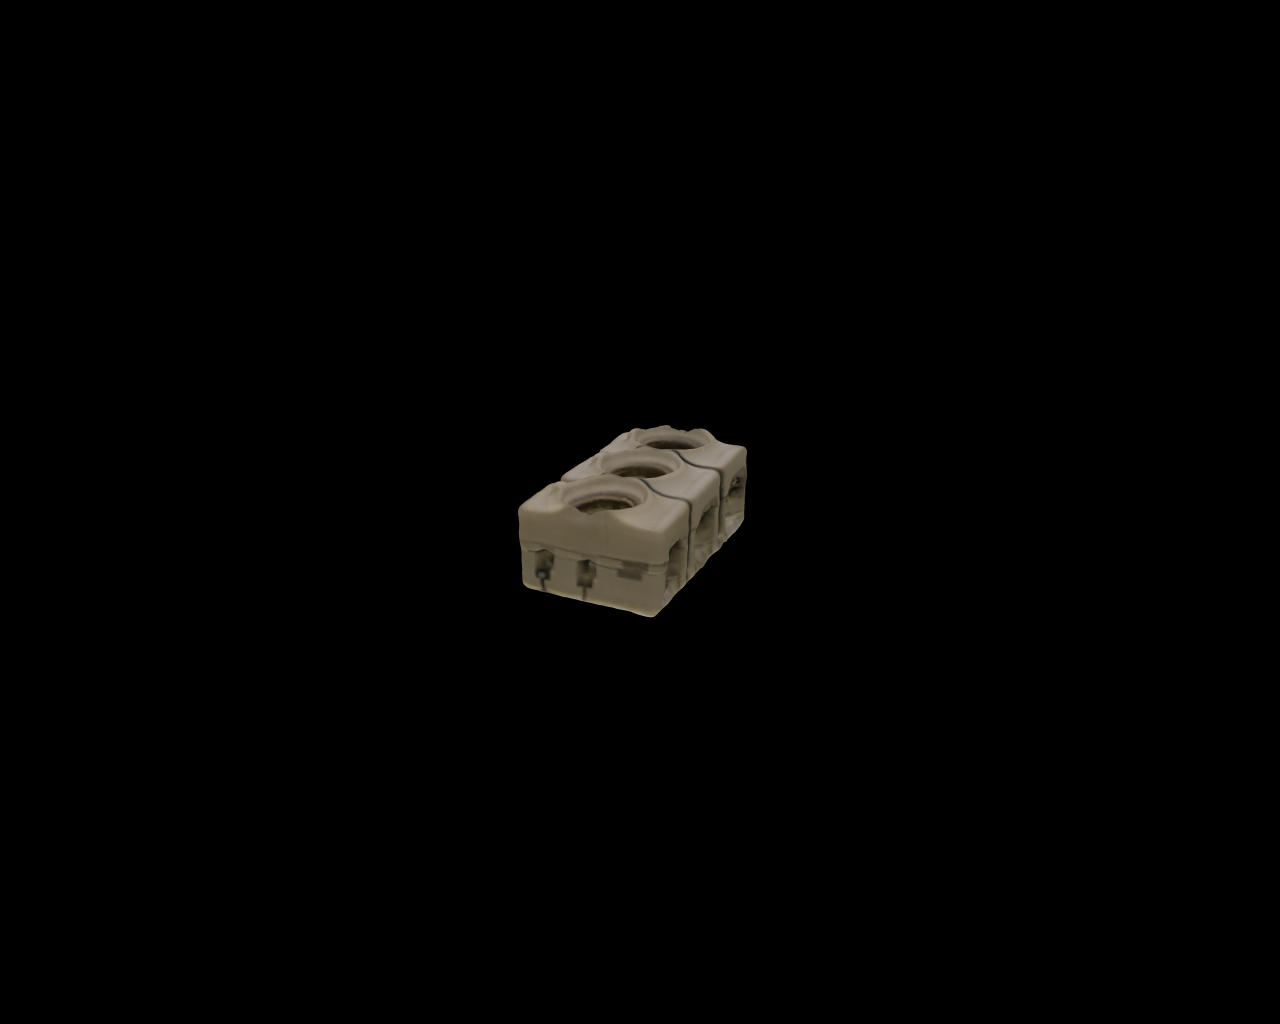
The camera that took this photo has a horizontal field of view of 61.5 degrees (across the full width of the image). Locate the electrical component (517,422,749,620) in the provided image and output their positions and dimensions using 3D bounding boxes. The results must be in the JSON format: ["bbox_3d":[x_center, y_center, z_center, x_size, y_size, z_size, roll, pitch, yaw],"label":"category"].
[{"bbox_3d":[0.001,-0.003,0.650,0.089,0.061,0.150,10,24,22],"label":"electrical component"}]
